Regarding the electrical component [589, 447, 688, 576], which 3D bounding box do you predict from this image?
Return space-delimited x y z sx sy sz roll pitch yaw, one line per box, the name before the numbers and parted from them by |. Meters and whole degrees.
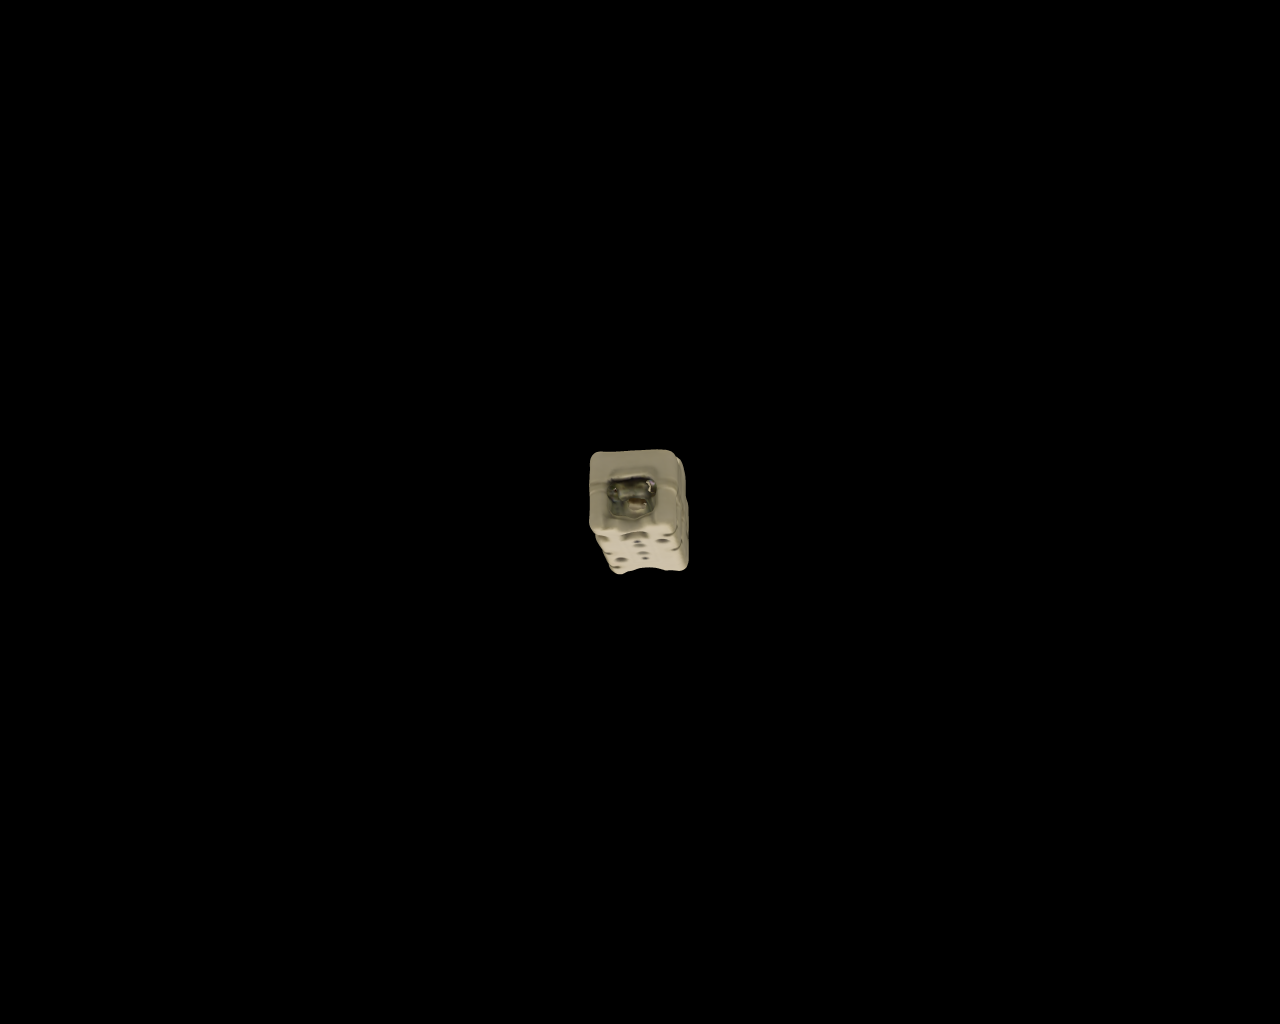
electrical component | 0.001 -0.003 0.650 0.050 0.056 0.089 -3 -22 7
